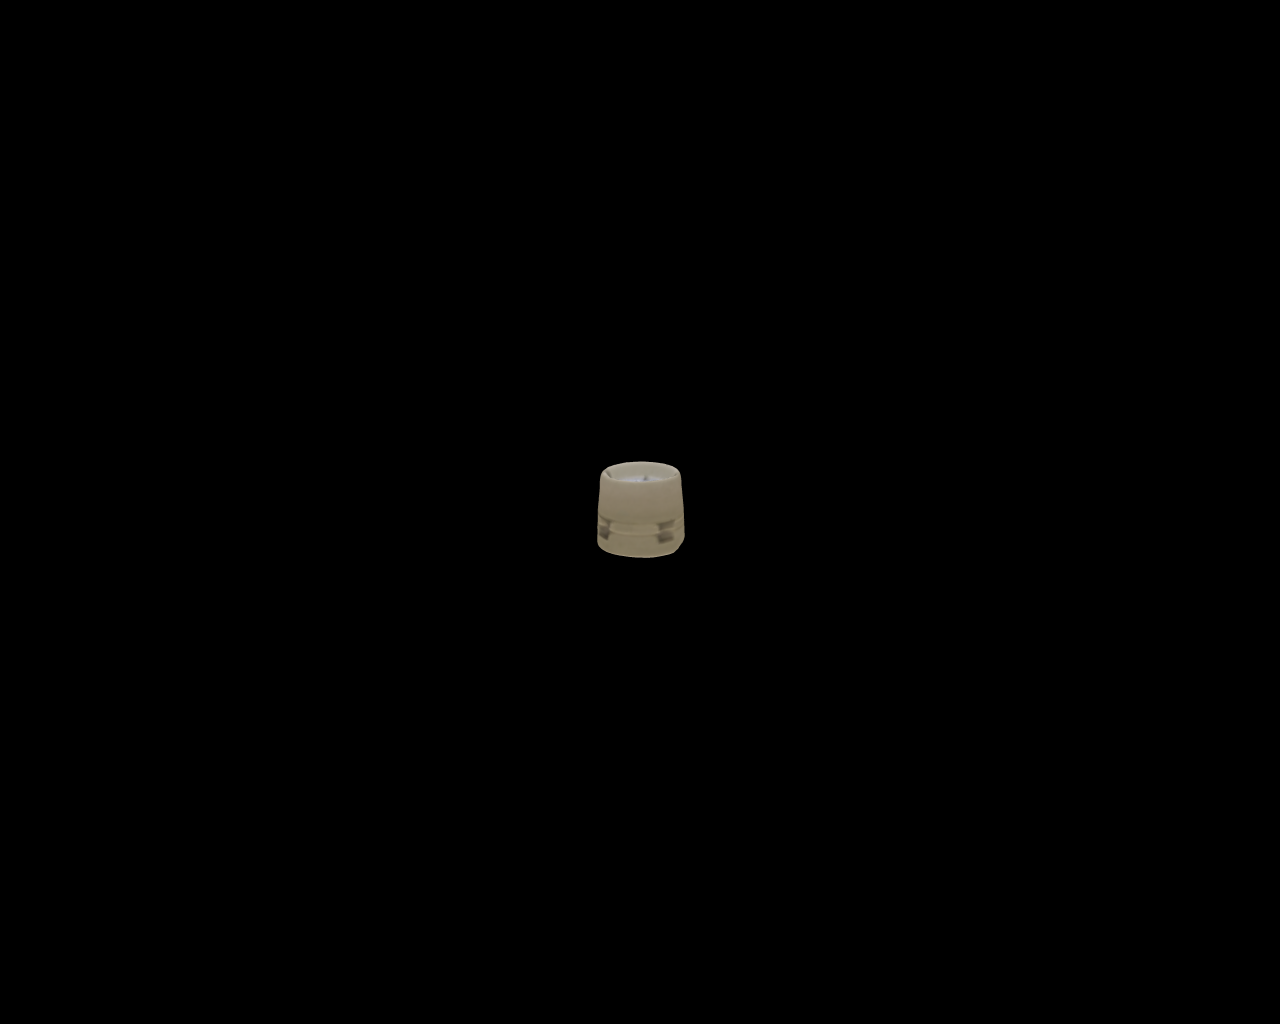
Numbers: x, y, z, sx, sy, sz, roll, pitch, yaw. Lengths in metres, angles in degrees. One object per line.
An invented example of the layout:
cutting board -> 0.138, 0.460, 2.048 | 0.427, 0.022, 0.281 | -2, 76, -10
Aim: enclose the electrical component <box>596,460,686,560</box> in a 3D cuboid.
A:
electrical component -> 0.001, -0.003, 0.650 | 0.055, 0.047, 0.055 | 0, 18, 0
